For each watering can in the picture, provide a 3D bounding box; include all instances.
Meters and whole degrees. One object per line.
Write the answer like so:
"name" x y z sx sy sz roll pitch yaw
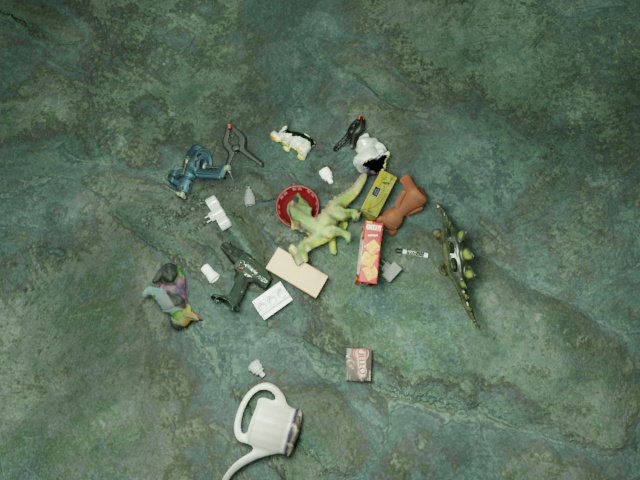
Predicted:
"watering can" -0.188 0.665 1.733 0.224 0.351 0.103 16 -11 4

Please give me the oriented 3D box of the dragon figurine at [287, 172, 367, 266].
"dragon figurine" 0.006 -0.093 1.843 0.242 0.415 0.121 22 -14 -13

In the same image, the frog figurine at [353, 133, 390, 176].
"frog figurine" 0.183 -0.322 1.947 0.120 0.137 0.163 50 5 -44
